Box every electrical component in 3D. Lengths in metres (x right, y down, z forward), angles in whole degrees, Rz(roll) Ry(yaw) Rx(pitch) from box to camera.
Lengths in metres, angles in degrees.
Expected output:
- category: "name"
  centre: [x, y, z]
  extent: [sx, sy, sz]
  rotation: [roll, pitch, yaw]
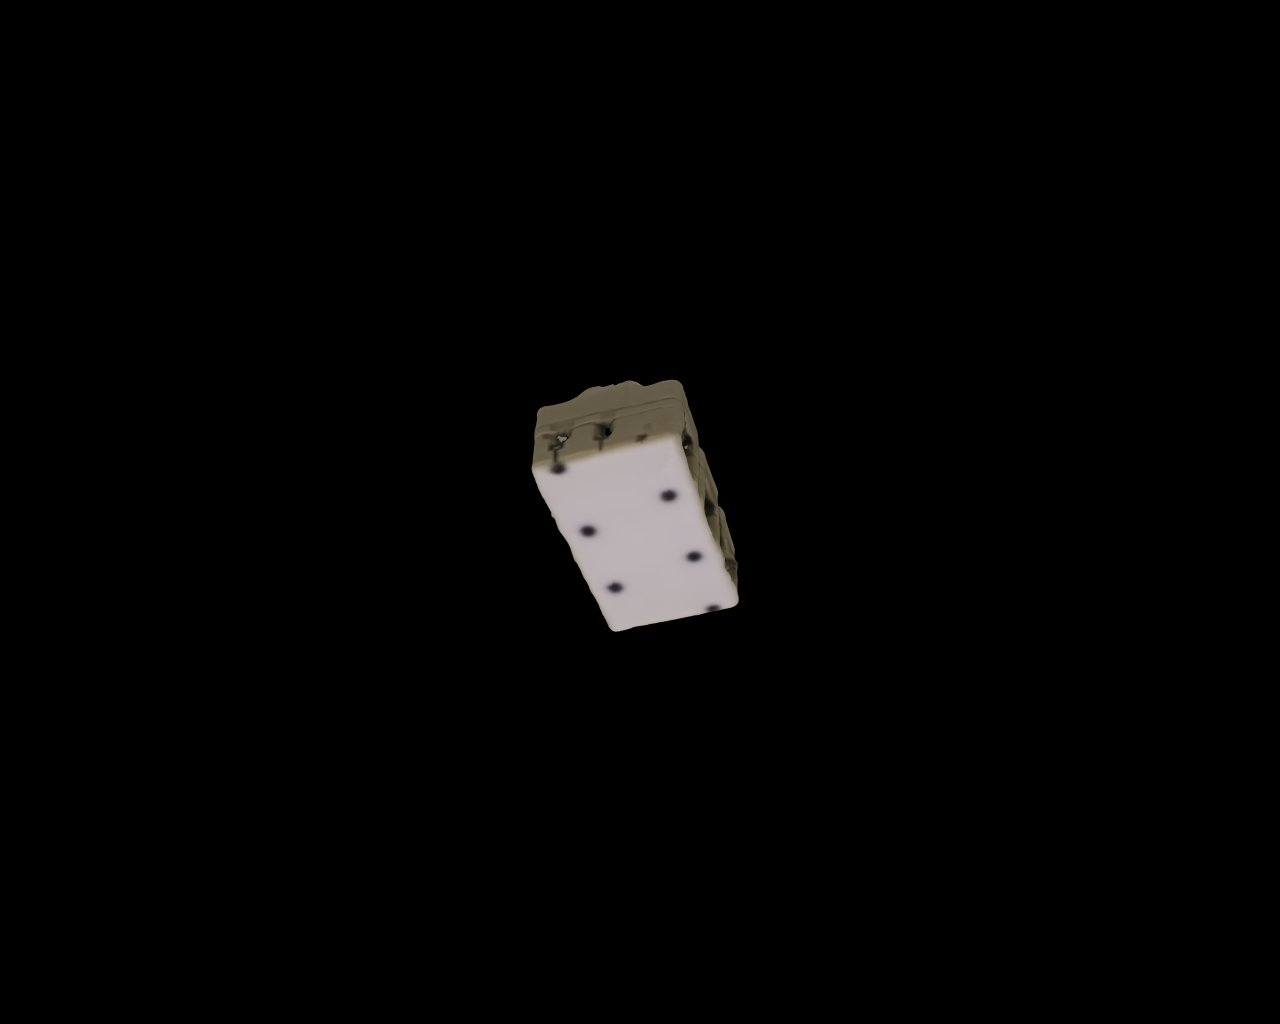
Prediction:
- category: "electrical component"
  centre: [0.001, -0.003, 0.650]
  extent: [0.089, 0.062, 0.150]
  rotation: [-11, -47, 11]
